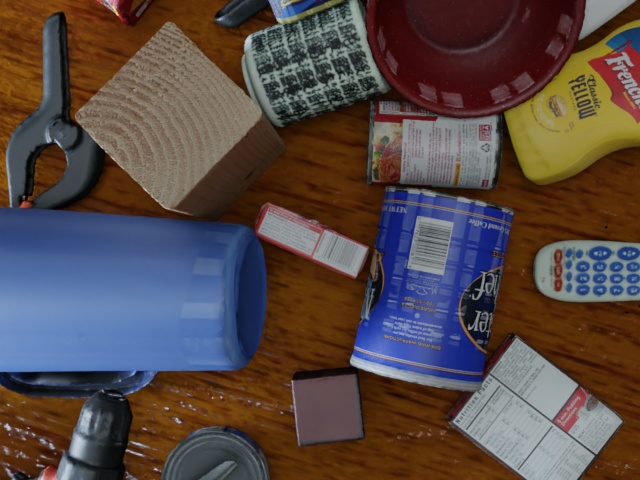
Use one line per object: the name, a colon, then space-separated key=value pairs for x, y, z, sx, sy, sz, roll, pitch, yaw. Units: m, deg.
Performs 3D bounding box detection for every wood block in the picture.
wood block: x=-0.092 y=-0.077 z=0.781 sx=0.090 sy=0.206 sz=0.091 roll=44 pitch=91 yaw=3

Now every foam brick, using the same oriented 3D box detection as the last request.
foam brick: x=0.007 y=0.129 z=0.837 sx=0.053 sy=0.078 sz=0.051 roll=-7 pitch=87 yaw=0

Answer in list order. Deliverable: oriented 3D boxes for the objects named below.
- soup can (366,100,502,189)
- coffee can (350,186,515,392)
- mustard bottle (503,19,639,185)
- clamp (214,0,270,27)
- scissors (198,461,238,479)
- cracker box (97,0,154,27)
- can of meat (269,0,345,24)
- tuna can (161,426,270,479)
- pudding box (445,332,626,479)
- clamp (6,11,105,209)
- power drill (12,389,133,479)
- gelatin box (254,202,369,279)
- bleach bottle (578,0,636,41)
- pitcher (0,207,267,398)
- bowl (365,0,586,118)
soup can: x=0.089 y=-0.075 z=0.843 sx=0.102 sy=0.068 sz=0.068 roll=2 pitch=89 yaw=2
coffee can: x=0.086 y=0.037 z=0.822 sx=0.103 sy=0.103 sz=0.140 roll=11 pitch=89 yaw=3
mustard bottle: x=0.238 y=-0.115 z=0.812 sx=0.192 sy=0.058 sz=0.096 roll=-18 pitch=75 yaw=22
clamp: x=0.011 y=-0.260 z=0.840 sx=0.210 sy=0.036 sz=0.164 roll=-9 pitch=118 yaw=-7
scissors: x=-0.154 y=0.219 z=0.848 sx=0.096 sy=0.016 sz=0.202 roll=39 pitch=106 yaw=12
cracker box: x=-0.191 y=-0.305 z=0.859 sx=0.214 sy=0.072 sz=0.164 roll=38 pitch=91 yaw=2
can of meat: x=-0.004 y=-0.222 z=0.804 sx=0.102 sy=0.057 sz=0.084 roll=-22 pitch=118 yaw=4
tuna can: x=-0.083 y=0.194 z=0.860 sx=0.086 sy=0.034 sz=0.086 roll=0 pitch=89 yaw=2
pudding box: x=0.170 y=0.142 z=0.849 sx=0.113 sy=0.039 sz=0.090 roll=38 pitch=91 yaw=5
clamp: x=-0.194 y=-0.087 z=0.871 sx=0.120 sy=0.039 sz=0.171 roll=22 pitch=96 yaw=7
power drill: x=-0.246 y=0.186 z=0.837 sx=0.188 sy=0.057 sz=0.184 roll=16 pitch=91 yaw=15
gelatin box: x=-0.006 y=0.001 z=0.842 sx=0.089 sy=0.073 sz=0.030 roll=24 pitch=88 yaw=4
bleach bottle: x=0.159 y=-0.280 z=0.821 sx=0.103 sy=0.068 sz=0.251 roll=-36 pitch=97 yaw=20
pitcher: x=-0.167 y=0.048 z=0.810 sx=0.243 sy=0.149 sz=0.145 roll=2 pitch=80 yaw=11
bowl: x=0.111 y=-0.175 z=0.796 sx=0.162 sy=0.055 sz=0.162 roll=-2 pitch=118 yaw=-4
